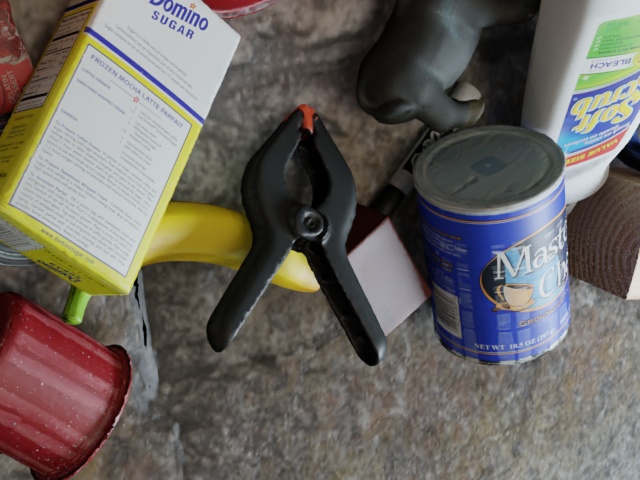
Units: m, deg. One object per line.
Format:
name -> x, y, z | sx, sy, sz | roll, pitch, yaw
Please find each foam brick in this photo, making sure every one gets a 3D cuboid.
foam brick -> 0.032, 0.021, 0.750 | 0.053, 0.051, 0.078 | -41, 123, -14

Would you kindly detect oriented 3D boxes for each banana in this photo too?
banana -> -0.081, 0.009, 0.672 | 0.197, 0.037, 0.069 | -6, 87, -40

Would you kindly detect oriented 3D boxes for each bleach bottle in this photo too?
bleach bottle -> 0.194, -0.106, 0.751 | 0.102, 0.068, 0.251 | -15, 145, -9

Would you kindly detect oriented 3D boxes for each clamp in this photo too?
clamp -> -0.004, 0.001, 0.681 | 0.120, 0.039, 0.171 | 20, 69, -29

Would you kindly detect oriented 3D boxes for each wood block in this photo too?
wood block -> 0.302, -0.007, 0.891 | 0.205, 0.091, 0.090 | 1, 106, -33

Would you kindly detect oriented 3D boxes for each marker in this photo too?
marker -> 0.074, -0.062, 0.769 | 0.020, 0.020, 0.121 | 40, 83, -36

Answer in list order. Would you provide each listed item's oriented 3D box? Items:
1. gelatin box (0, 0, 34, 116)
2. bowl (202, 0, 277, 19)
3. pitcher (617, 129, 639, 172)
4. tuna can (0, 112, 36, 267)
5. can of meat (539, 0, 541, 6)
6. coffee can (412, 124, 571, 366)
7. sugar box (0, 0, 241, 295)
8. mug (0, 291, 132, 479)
gelatin box -> -0.198, -0.104, 0.570 | 0.073, 0.030, 0.089 | -26, 118, -24
bowl -> -0.045, -0.208, 0.621 | 0.161, 0.055, 0.162 | -12, 113, -30
pitcher -> 0.312, -0.120, 0.766 | 0.145, 0.243, 0.149 | -47, 131, -12
tuna can -> -0.173, -0.028, 0.610 | 0.086, 0.034, 0.086 | -11, 111, -30
can of meat -> 0.192, -0.210, 0.738 | 0.102, 0.084, 0.057 | 65, 37, -41
coffee can -> 0.124, 0.004, 0.759 | 0.102, 0.103, 0.140 | -29, 129, -22
sugar box -> -0.116, -0.067, 0.593 | 0.093, 0.048, 0.176 | 39, 59, -36
mug -> -0.179, 0.089, 0.623 | 0.117, 0.093, 0.081 | -35, 125, 25
